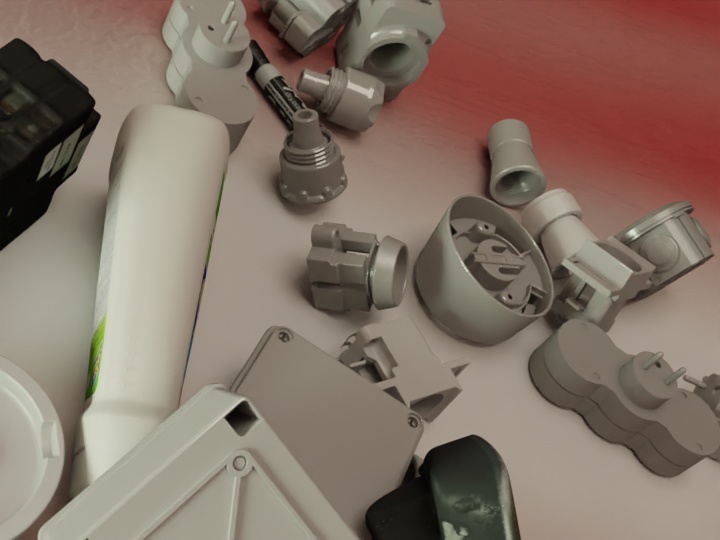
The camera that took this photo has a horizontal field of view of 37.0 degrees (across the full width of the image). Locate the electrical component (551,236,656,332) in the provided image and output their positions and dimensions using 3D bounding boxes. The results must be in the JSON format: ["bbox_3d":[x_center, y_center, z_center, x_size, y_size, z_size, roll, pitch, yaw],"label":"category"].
[{"bbox_3d":[0.174,0.013,0.784,0.042,0.063,0.081,41,26,26],"label":"electrical component"}]

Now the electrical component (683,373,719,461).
[{"bbox_3d":[0.271,0.101,0.794,0.077,0.047,0.065,24,47,-13],"label":"electrical component"}]

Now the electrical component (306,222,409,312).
[{"bbox_3d":[0.000,0.000,0.694,0.055,0.066,0.048,7,45,16],"label":"electrical component"}]

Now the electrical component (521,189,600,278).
[{"bbox_3d":[0.155,-0.028,0.824,0.045,0.045,0.055,-10,62,-36],"label":"electrical component"}]

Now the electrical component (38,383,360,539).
[{"bbox_3d":[-0.069,0.127,0.494,0.109,0.056,0.108,-41,106,-20],"label":"electrical component"}]

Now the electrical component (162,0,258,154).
[{"bbox_3d":[-0.099,-0.153,0.747,0.052,0.073,0.138,8,53,-26],"label":"electrical component"}]

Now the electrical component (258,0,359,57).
[{"bbox_3d":[-0.042,-0.209,0.836,0.057,0.058,0.078,44,46,2],"label":"electrical component"}]

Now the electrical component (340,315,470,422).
[{"bbox_3d":[0.023,0.065,0.677,0.081,0.042,0.063,-11,62,-37],"label":"electrical component"}]

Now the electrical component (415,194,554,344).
[{"bbox_3d":[0.089,0.000,0.750,0.099,0.064,0.099,16,50,-20],"label":"electrical component"}]

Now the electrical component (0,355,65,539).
[{"bbox_3d":[-0.200,0.094,0.506,0.108,0.060,0.108,16,50,-20],"label":"electrical component"}]

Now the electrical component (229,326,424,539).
[{"bbox_3d":[-0.034,0.105,0.602,0.109,0.056,0.108,34,46,-4],"label":"electrical component"}]

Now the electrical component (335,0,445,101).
[{"bbox_3d":[0.022,-0.177,0.827,0.050,0.089,0.055,11,52,-24],"label":"electrical component"}]

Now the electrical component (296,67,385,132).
[{"bbox_3d":[-0.016,-0.131,0.802,0.062,0.043,0.043,19,49,-16],"label":"electrical component"}]

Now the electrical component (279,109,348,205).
[{"bbox_3d":[-0.034,-0.079,0.733,0.048,0.062,0.048,-3,38,3],"label":"electrical component"}]

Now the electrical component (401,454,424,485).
[{"bbox_3d":[0.047,0.138,0.633,0.055,0.045,0.045,23,48,-16],"label":"electrical component"}]

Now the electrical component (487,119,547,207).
[{"bbox_3d":[0.121,-0.088,0.854,0.044,0.044,0.065,16,45,-20],"label":"electrical component"}]

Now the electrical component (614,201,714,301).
[{"bbox_3d":[0.233,-0.015,0.838,0.080,0.080,0.051,-20,74,-39],"label":"electrical component"}]

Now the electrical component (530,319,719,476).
[{"bbox_3d":[0.193,0.081,0.744,0.138,0.073,0.052,34,46,-4],"label":"electrical component"}]
